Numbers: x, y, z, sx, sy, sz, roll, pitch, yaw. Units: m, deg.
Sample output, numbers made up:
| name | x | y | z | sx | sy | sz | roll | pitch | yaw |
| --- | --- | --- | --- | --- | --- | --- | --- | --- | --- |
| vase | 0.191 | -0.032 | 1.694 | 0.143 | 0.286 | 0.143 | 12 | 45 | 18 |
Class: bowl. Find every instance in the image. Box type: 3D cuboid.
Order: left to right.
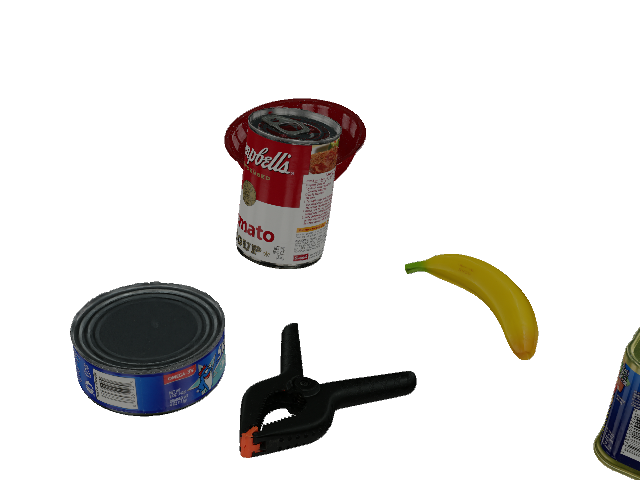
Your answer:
| name | x | y | z | sx | sy | sz | roll | pitch | yaw |
| --- | --- | --- | --- | --- | --- | --- | --- | --- | --- |
| bowl | -0.028 | -0.100 | 1.224 | 0.162 | 0.055 | 0.162 | -2 | 37 | 2 |

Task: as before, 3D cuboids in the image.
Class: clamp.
| name | x | y | z | sx | sy | sz | roll | pitch | yaw |
| --- | --- | --- | --- | --- | --- | --- | --- | --- | --- |
| clamp | -0.007 | 0.160 | 1.087 | 0.165 | 0.036 | 0.209 | 16 | 30 | 21 |

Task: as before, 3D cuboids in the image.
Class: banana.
| name | x | y | z | sx | sy | sz | roll | pitch | yaw |
| --- | --- | --- | --- | --- | --- | --- | --- | --- | --- |
| banana | 0.173 | 0.060 | 1.118 | 0.069 | 0.037 | 0.198 | -38 | 40 | -13 |

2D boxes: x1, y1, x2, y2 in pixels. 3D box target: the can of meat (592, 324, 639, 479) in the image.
| name | x | y | z | sx | sy | sz | roll | pitch | yaw |
| --- | --- | --- | --- | --- | --- | --- | --- | --- | --- |
| can of meat | 0.224 | 0.094 | 0.695 | 0.057 | 0.084 | 0.101 | 22 | 37 | 23 |

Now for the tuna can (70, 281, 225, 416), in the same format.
| name | x | y | z | sx | sy | sz | roll | pitch | yaw |
| --- | --- | --- | --- | --- | --- | --- | --- | --- | --- |
| tuna can | -0.096 | 0.060 | 0.603 | 0.086 | 0.034 | 0.086 | 0 | 31 | 0 |

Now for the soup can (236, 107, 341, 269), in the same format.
| name | x | y | z | sx | sy | sz | roll | pitch | yaw |
| --- | --- | --- | --- | --- | --- | --- | --- | --- | --- |
| soup can | -0.025 | -0.039 | 0.783 | 0.068 | 0.102 | 0.068 | 7 | 26 | -3 |
